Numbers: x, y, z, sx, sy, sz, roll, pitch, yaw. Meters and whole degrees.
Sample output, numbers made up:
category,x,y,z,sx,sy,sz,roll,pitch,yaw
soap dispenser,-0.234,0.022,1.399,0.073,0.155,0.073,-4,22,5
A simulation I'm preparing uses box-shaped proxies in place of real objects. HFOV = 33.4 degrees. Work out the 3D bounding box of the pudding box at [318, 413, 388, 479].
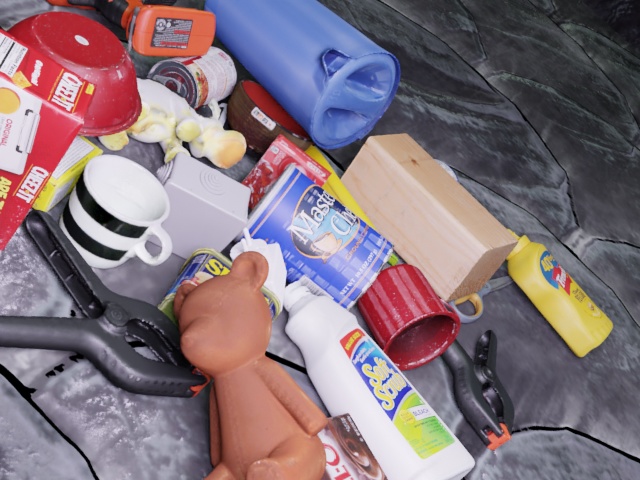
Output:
category,x,y,z,sx,sy,sz,roll,pitch,yaw
pudding box,0.015,0.214,0.938,0.089,0.039,0.113,-2,51,-50

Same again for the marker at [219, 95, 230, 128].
category,x,y,z,sx,sy,sz,roll,pitch,yaw
marker,-0.120,-0.143,1.272,0.020,0.020,0.121,34,31,-12

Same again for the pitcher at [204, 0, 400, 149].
category,x,y,z,sx,sy,sz,roll,pitch,yaw
pitcher,-0.027,-0.223,1.278,0.144,0.149,0.243,-16,50,-42

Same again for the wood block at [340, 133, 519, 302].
category,x,y,z,sx,sy,sz,roll,pitch,yaw
wood block,0.131,-0.031,1.317,0.206,0.090,0.090,47,32,22

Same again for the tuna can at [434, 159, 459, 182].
category,x,y,z,sx,sy,sz,roll,pitch,yaw
tuna can,0.139,-0.063,1.393,0.086,0.086,0.033,48,30,13

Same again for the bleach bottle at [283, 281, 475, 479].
category,x,y,z,sx,sy,sz,roll,pitch,yaw
bleach bottle,0.037,0.143,1.036,0.102,0.068,0.251,-9,54,-52

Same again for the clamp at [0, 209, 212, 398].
category,x,y,z,sx,sy,sz,roll,pitch,yaw
clamp,-0.186,0.077,0.893,0.210,0.036,0.164,37,31,-12

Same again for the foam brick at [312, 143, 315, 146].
category,x,y,z,sx,sy,sz,roll,pitch,yaw
foam brick,-0.027,-0.165,1.373,0.052,0.051,0.078,14,39,-38

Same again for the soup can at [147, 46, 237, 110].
category,x,y,z,sx,sy,sz,roll,pitch,yaw
soup can,-0.148,-0.186,1.248,0.068,0.069,0.102,43,30,4

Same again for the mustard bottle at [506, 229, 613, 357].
category,x,y,z,sx,sy,sz,roll,pitch,yaw
mustard bottle,0.308,0.063,1.430,0.191,0.058,0.096,50,29,6

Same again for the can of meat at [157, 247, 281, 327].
category,x,y,z,sx,sy,sz,roll,pitch,yaw
can of meat,-0.096,0.068,0.989,0.102,0.058,0.083,37,33,-6

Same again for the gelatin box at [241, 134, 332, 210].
category,x,y,z,sx,sy,sz,roll,pitch,yaw
gelatin box,-0.042,-0.062,1.184,0.073,0.089,0.030,38,30,-5

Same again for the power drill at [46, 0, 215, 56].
category,x,y,z,sx,sy,sz,roll,pitch,yaw
power drill,-0.206,-0.270,1.248,0.184,0.057,0.188,-10,32,-43

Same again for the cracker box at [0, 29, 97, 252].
category,x,y,z,sx,sy,sz,roll,pitch,yaw
cracker box,-0.314,-0.109,0.866,0.213,0.164,0.072,29,34,-18

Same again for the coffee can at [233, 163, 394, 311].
category,x,y,z,sx,sy,sz,roll,pitch,yaw
coffee can,-0.007,0.001,1.127,0.140,0.103,0.102,38,30,-5

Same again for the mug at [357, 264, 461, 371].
category,x,y,z,sx,sy,sz,roll,pitch,yaw
mug,0.102,0.080,1.158,0.117,0.093,0.081,0,44,-33

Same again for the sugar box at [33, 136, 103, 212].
category,x,y,z,sx,sy,sz,roll,pitch,yaw
sugar box,-0.301,-0.106,0.998,0.176,0.048,0.093,36,30,-1

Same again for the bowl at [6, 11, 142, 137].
category,x,y,z,sx,sy,sz,roll,pitch,yaw
bowl,-0.240,-0.172,1.031,0.162,0.055,0.162,20,36,-16

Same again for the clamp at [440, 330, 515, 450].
category,x,y,z,sx,sy,sz,roll,pitch,yaw
clamp,0.167,0.151,1.192,0.120,0.039,0.171,21,36,-25

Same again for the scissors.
category,x,y,z,sx,sy,sz,roll,pitch,yaw
scissors,0.193,0.051,1.374,0.096,0.016,0.201,43,29,6

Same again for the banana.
category,x,y,z,sx,sy,sz,roll,pitch,yaw
banana,0.022,-0.047,1.294,0.198,0.037,0.069,55,3,17
